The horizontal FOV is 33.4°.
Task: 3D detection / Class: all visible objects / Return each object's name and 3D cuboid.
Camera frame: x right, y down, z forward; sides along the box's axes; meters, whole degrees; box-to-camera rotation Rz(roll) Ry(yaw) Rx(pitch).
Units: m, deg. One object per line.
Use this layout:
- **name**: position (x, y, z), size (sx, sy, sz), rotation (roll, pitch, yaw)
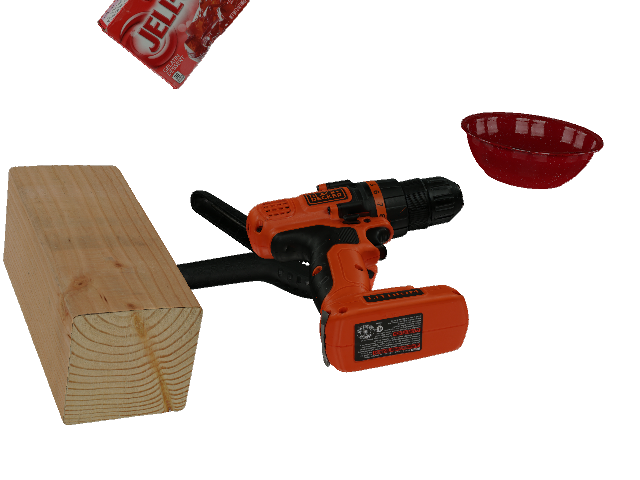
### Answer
- **wood block**: position (-0.167, 0.031, 0.787), size (0.090, 0.091, 0.206), rotation (-3, 32, -28)
- **clamp**: position (-0.049, 0.021, 1.065), size (0.210, 0.036, 0.164), rotation (17, 32, 1)
- **power drill**: position (0.047, 0.016, 0.829), size (0.184, 0.057, 0.188), rotation (-12, 34, -10)
- **gelatin box**: position (-0.109, -0.170, 0.792), size (0.073, 0.089, 0.030), rotation (37, 5, -32)
- **bowl**: position (0.237, -0.100, 1.220), size (0.162, 0.055, 0.162), rotation (5, 22, -2)
